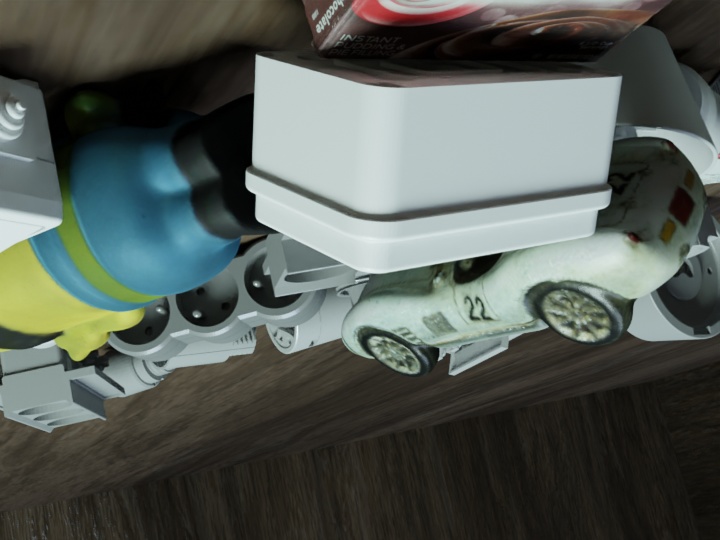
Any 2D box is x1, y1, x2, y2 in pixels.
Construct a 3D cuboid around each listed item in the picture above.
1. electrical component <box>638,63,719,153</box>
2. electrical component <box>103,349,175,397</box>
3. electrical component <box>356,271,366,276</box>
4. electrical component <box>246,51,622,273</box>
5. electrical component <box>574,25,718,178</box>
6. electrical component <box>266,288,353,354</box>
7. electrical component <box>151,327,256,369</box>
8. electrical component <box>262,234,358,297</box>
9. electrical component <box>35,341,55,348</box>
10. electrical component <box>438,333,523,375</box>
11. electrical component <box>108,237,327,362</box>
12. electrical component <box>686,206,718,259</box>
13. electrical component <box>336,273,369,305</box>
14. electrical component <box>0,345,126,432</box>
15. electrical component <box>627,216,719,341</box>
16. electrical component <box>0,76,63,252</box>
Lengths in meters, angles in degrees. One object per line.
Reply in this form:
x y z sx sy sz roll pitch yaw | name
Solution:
0.153 -0.075 0.527 0.045 0.045 0.055 -20 166 27 | electrical component
-0.173 0.076 0.868 0.078 0.040 0.040 -20 166 26 | electrical component
0.011 -0.023 0.603 0.083 0.047 0.075 -14 168 4 | electrical component
0.026 -0.042 0.370 0.113 0.057 0.078 -10 -157 -36 | electrical component
0.099 -0.064 0.474 0.099 0.064 0.099 -13 168 -3 | electrical component
-0.037 0.028 0.770 0.047 0.055 0.055 -11 168 -28 | electrical component
-0.114 0.048 0.799 0.081 0.043 0.043 -4 165 -38 | electrical component
-0.024 -0.026 0.516 0.042 0.063 0.081 -8 167 -15 | electrical component
-0.187 0.025 0.629 0.044 0.044 0.065 -9 172 -18 | electrical component
0.092 0.038 0.923 0.063 0.078 0.121 13 161 -13 | electrical component
-0.088 0.021 0.685 0.138 0.052 0.073 -15 168 3 | electrical component
0.145 -0.030 0.684 0.105 0.060 0.186 -21 166 32 | electrical component
0.000 0.000 0.659 0.043 0.062 0.043 -13 168 -3 | electrical component
-0.218 0.075 0.761 0.079 0.063 0.121 -12 168 -6 | electrical component
0.235 0.004 0.836 0.108 0.108 0.060 -5 172 -34 | electrical component
-0.149 -0.031 0.366 0.096 0.061 0.062 -19 167 24 | electrical component
